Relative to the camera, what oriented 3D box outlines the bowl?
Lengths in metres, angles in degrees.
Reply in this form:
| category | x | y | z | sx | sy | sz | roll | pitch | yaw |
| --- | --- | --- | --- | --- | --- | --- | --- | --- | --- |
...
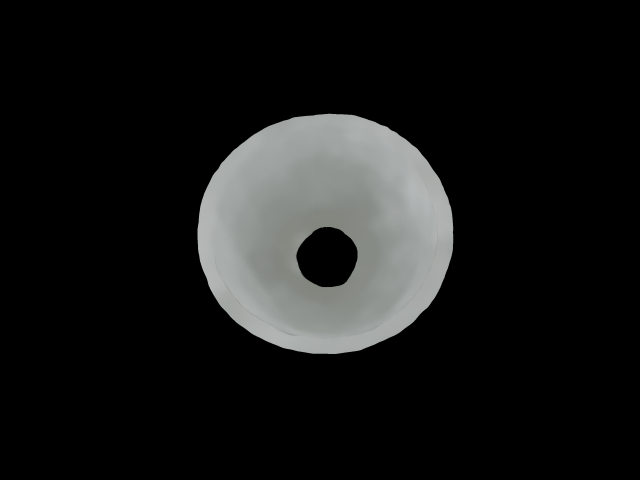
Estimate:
| category | x | y | z | sx | sy | sz | roll | pitch | yaw |
| --- | --- | --- | --- | --- | --- | --- | --- | --- | --- |
| bowl | 0.004 | 0.001 | 0.400 | 0.167 | 0.075 | 0.167 | 0 | 70 | 0 |
